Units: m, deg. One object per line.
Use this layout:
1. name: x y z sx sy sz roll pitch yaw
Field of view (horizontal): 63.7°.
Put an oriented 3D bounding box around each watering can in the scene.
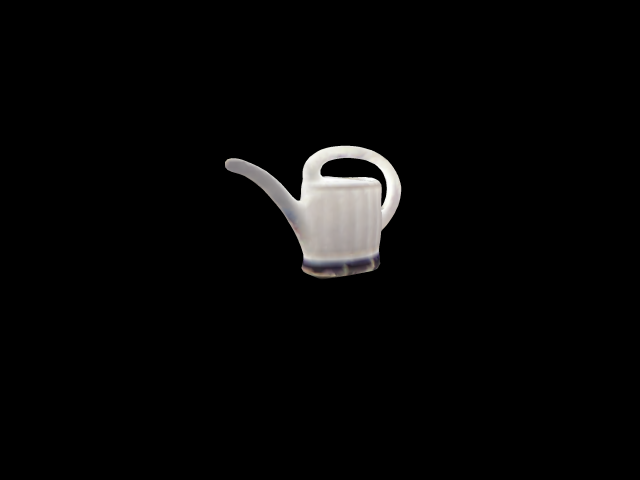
1. watering can: 0.003 -0.043 0.850 0.349 0.223 0.104 -6 10 -35
